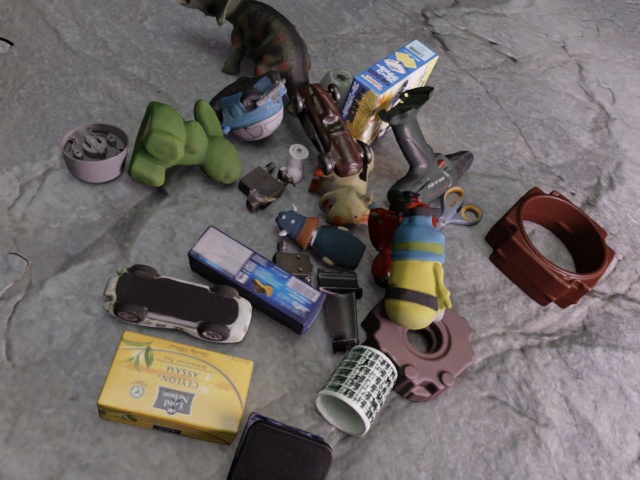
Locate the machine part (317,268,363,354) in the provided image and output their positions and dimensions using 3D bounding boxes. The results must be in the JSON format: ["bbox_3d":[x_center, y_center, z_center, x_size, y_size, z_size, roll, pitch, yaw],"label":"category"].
[{"bbox_3d":[0.033,0.106,0.828,0.084,0.039,0.139,11,52,-19],"label":"machine part"}]

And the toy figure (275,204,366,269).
[{"bbox_3d":[-0.002,-0.002,0.878,0.154,0.057,0.064,25,46,4],"label":"toy figure"}]

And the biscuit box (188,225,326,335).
[{"bbox_3d":[-0.092,0.060,0.785,0.203,0.062,0.059,31,64,7],"label":"biscuit box"}]

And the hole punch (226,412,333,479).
[{"bbox_3d":[-0.054,0.280,0.659,0.142,0.092,0.115,23,82,-7],"label":"hole punch"}]

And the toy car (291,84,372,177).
[{"bbox_3d":[0.017,-0.196,0.922,0.089,0.053,0.202,-16,68,-13],"label":"toy car"}]

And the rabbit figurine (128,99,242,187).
[{"bbox_3d":[-0.213,-0.150,0.890,0.170,0.121,0.159,20,43,-29],"label":"rabbit figurine"}]

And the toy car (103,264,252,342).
[{"bbox_3d":[-0.196,0.090,0.747,0.202,0.056,0.073,15,60,-8],"label":"toy car"}]

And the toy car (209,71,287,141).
[{"bbox_3d":[-0.119,-0.232,0.959,0.109,0.162,0.102,-54,129,-34],"label":"toy car"}]

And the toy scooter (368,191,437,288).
[{"bbox_3d":[0.130,-0.021,0.891,0.075,0.135,0.184,6,43,40],"label":"toy scooter"}]

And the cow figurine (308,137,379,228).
[{"bbox_3d":[0.049,-0.099,0.950,0.127,0.085,0.195,19,52,1],"label":"cow figurine"}]

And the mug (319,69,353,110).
[{"bbox_3d":[0.028,-0.288,1.054,0.081,0.107,0.109,10,56,-15],"label":"mug"}]

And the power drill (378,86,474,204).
[{"bbox_3d":[0.196,-0.175,1.002,0.232,0.207,0.086,-41,37,-27],"label":"power drill"}]

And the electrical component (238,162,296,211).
[{"bbox_3d":[-0.091,-0.093,0.915,0.078,0.045,0.102,46,54,12],"label":"electrical component"}]

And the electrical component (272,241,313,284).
[{"bbox_3d":[-0.042,0.043,0.854,0.063,0.021,0.094,2,56,-18],"label":"electrical component"}]

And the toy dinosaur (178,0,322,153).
[{"bbox_3d":[-0.095,-0.362,1.008,0.131,0.192,0.405,-36,73,-32],"label":"toy dinosaur"}]

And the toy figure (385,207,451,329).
[{"bbox_3d":[0.139,0.040,0.792,0.089,0.082,0.180,1,85,-2],"label":"toy figure"}]

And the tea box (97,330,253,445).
[{"bbox_3d":[-0.179,0.187,0.677,0.170,0.068,0.098,15,53,-11],"label":"tea box"}]

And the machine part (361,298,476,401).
[{"bbox_3d":[0.152,0.152,0.828,0.179,0.056,0.179,10,53,-13],"label":"machine part"}]

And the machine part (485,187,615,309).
[{"bbox_3d":[0.432,0.010,1.007,0.201,0.087,0.201,44,54,14],"label":"machine part"}]
